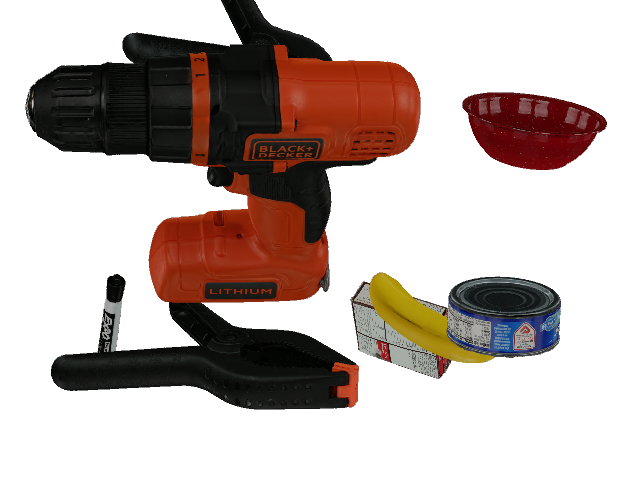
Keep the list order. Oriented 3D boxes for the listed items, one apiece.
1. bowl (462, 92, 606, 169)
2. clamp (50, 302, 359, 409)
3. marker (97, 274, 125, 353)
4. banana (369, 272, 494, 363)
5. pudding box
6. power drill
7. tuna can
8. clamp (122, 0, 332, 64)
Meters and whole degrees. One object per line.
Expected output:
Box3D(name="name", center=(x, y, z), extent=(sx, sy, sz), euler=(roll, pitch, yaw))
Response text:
Box3D(name="bowl", center=(0.237, -0.120, 1.204), extent=(0.162, 0.055, 0.162), euler=(5, 23, -2))
Box3D(name="clamp", center=(-0.067, 0.082, 0.787), extent=(0.210, 0.036, 0.164), euler=(7, 20, 17))
Box3D(name="marker", center=(-0.216, 0.084, 1.100), extent=(0.020, 0.121, 0.020), euler=(10, 35, -8))
Box3D(name="banana", center=(0.101, 0.077, 1.032), extent=(0.069, 0.037, 0.198), euler=(2, 19, -44))
Box3D(name="pudding box", center=(0.094, 0.104, 1.241), extent=(0.114, 0.090, 0.039), euler=(15, 46, 26))
Box3D(name="power drill", center=(-0.053, -0.029, 0.561), extent=(0.184, 0.057, 0.188), euler=(0, -27, -9))
Box3D(name="tuna can", center=(0.139, 0.057, 0.812), extent=(0.086, 0.034, 0.086), euler=(0, 18, 0))
Box3D(name="clamp", center=(-0.047, -0.144, 0.796), extent=(0.171, 0.120, 0.039), euler=(28, -24, 0))
